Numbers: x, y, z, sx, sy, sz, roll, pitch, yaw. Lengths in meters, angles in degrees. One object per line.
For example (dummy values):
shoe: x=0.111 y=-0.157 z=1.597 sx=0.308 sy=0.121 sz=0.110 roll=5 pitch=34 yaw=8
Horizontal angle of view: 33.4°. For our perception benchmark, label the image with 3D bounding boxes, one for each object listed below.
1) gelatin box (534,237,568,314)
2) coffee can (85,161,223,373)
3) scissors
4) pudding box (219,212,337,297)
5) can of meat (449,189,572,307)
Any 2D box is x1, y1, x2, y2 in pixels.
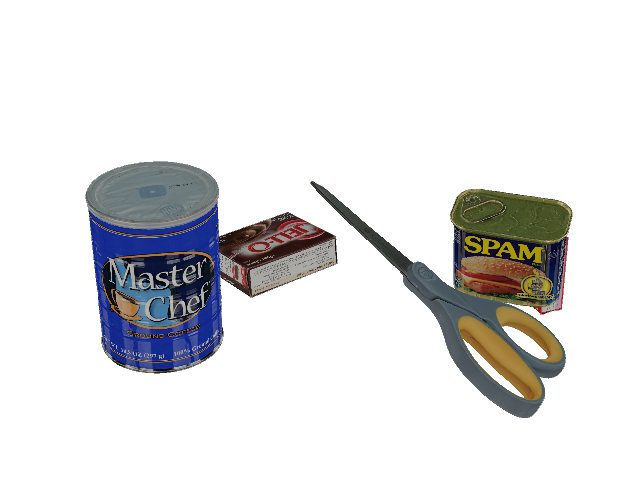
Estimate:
gelatin box: x=0.229 y=0.022 z=1.134 sx=0.030 sy=0.089 sz=0.073 roll=-11 pitch=29 yaw=-16
coffee can: x=-0.131 y=0.021 z=0.862 sx=0.103 sy=0.140 sz=0.103 roll=1 pitch=30 yaw=-1
scissors: x=0.081 y=0.028 z=0.676 sx=0.096 sy=0.016 sz=0.202 roll=-6 pitch=48 yaw=-43
pudding box: x=-0.052 y=0.013 z=1.121 sx=0.113 sy=0.039 sz=0.090 roll=-23 pitch=29 yaw=-29
can of meat: x=0.167 y=0.008 z=0.946 sx=0.102 sy=0.084 sz=0.057 roll=9 pitch=43 yaw=17
